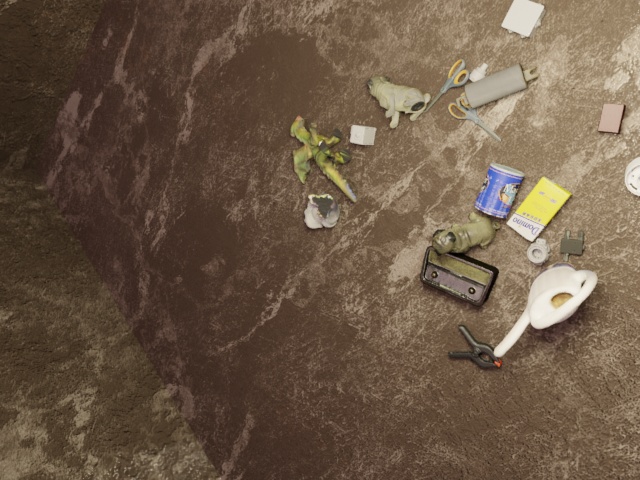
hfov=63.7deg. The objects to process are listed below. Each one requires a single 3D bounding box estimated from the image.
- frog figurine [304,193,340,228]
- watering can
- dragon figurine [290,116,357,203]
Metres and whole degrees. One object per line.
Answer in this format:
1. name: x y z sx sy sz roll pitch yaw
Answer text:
1. frog figurine: 0.006 -0.098 1.944 0.138 0.124 0.156 40 153 15
2. watering can: 0.628 0.186 1.457 0.104 0.228 0.342 44 120 1
3. dragon figurine: -0.010 -0.292 1.936 0.239 0.123 0.413 -30 76 51
